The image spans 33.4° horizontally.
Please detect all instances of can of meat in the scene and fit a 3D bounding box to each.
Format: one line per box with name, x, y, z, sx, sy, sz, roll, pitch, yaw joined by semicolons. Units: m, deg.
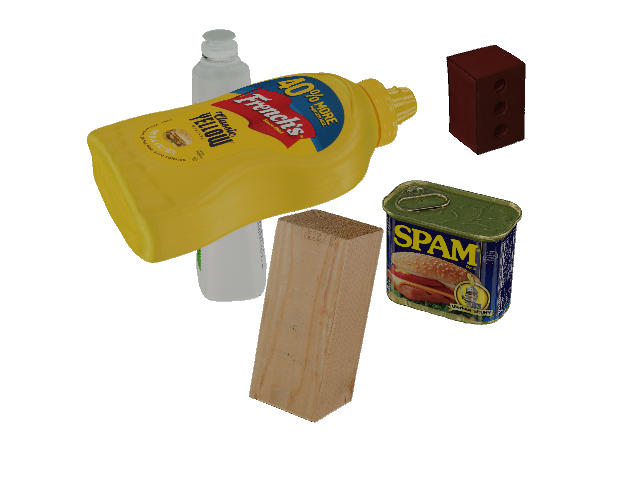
can of meat;0.098;0.010;0.815;0.102;0.084;0.057;16;36;26

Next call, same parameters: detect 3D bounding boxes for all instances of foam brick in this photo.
foam brick;0.149;-0.127;0.958;0.053;0.078;0.051;-19;35;-16

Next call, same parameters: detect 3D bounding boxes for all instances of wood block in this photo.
wood block;-0.006;0.079;1.174;0.090;0.206;0.090;17;17;25

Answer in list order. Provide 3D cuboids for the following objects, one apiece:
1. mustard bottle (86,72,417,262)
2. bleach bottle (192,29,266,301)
mustard bottle;-0.030;-0.054;0.617;0.191;0.058;0.096;-20;42;-20
bleach bottle;-0.087;-0.072;0.978;0.068;0.251;0.102;-4;31;-6
